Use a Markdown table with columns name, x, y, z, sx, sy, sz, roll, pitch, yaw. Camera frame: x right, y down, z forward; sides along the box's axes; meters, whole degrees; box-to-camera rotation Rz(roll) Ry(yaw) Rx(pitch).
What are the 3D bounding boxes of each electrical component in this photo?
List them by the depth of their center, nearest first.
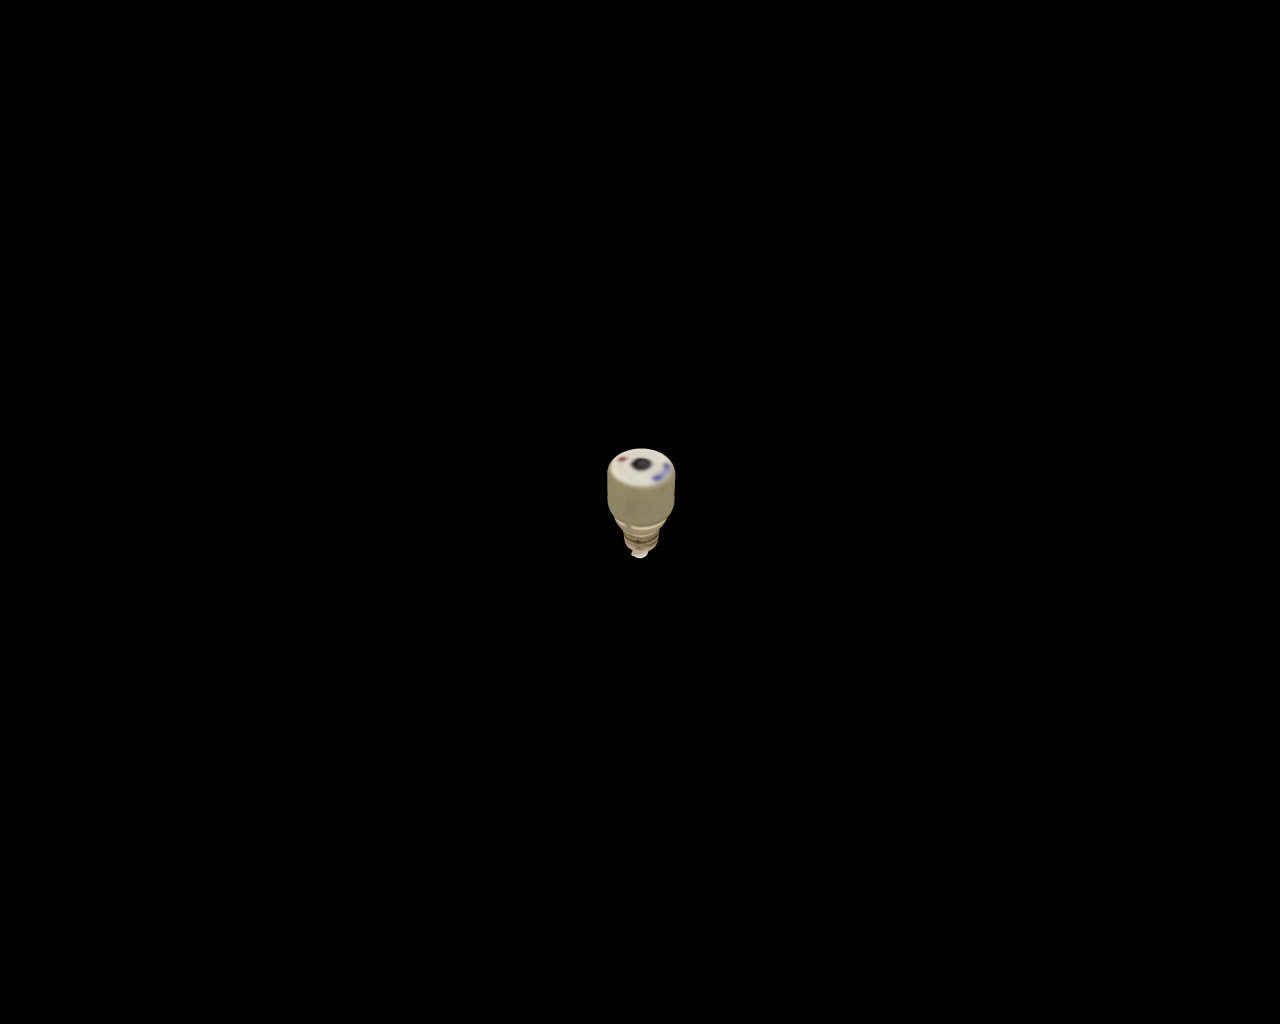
| name | x | y | z | sx | sy | sz | roll | pitch | yaw |
| --- | --- | --- | --- | --- | --- | --- | --- | --- | --- |
| electrical component | 0.001 | -0.003 | 0.650 | 0.040 | 0.078 | 0.040 | 0 | 40 | 0 |
